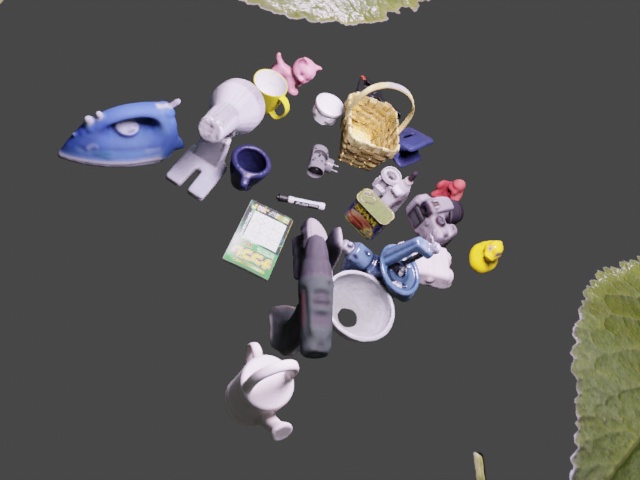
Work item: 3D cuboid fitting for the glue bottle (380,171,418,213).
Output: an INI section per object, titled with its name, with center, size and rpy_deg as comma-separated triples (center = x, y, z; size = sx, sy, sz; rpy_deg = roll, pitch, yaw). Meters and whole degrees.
[glue bottle]
center = 0.192, -0.115, 1.405
size = 0.078, 0.173, 0.037
rpy_deg = -26, 74, -35

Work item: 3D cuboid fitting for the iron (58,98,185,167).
[iron]
center = -0.414, -0.237, 1.207
size = 0.259, 0.141, 0.118
rpy_deg = -17, 69, -33

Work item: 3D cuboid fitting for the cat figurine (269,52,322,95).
[cat figurine]
center = -0.066, -0.456, 1.530
size = 0.128, 0.117, 0.067
rpy_deg = 25, 53, -10

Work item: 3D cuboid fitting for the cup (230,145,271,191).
[cup]
center = -0.169, -0.144, 1.298
size = 0.092, 0.095, 0.118
rpy_deg = 20, 54, -13

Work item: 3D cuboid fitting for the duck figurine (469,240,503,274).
[duck figurine]
center = 0.444, 0.031, 1.491
size = 0.077, 0.086, 0.105
rpy_deg = 41, 52, 3

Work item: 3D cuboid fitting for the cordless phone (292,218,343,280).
[cordless phone]
center = 0.011, 0.004, 1.234
size = 0.094, 0.185, 0.147
rpy_deg = 4, 59, -23

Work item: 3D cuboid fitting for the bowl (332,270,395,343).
[bowl]
center = 0.072, 0.154, 1.240
size = 0.168, 0.074, 0.167
rpy_deg = 13, 56, -19

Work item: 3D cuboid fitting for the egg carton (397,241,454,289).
[egg carton]
center = 0.252, 0.062, 1.389
size = 0.151, 0.069, 0.107
rpy_deg = 12, 56, -19

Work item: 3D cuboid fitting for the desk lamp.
[desk lamp]
center = -0.222, -0.225, 1.248
size = 0.118, 0.213, 0.203
rpy_deg = 32, 52, -4

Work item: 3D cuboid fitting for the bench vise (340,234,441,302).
[bench vise]
center = 0.150, 0.052, 1.250
size = 0.208, 0.219, 0.121
rpy_deg = 10, 56, -20

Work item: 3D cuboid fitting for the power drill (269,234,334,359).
[power drill]
center = -0.033, 0.132, 1.118
size = 0.076, 0.208, 0.229
rpy_deg = 6, 58, -22

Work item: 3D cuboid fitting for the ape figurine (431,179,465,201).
[ape figurine]
center = 0.357, -0.133, 1.549
size = 0.076, 0.092, 0.077
rpy_deg = 4, 58, -23

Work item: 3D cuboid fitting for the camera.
[camera]
center = 0.315, -0.057, 1.475
size = 0.137, 0.100, 0.143
rpy_deg = -10, 65, -30

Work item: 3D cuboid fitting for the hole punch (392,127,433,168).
[hole punch]
center = 0.239, -0.268, 1.577
size = 0.109, 0.091, 0.101
rpy_deg = -26, 74, -35

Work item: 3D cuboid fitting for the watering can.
[watering can]
center = -0.093, 0.264, 1.015
size = 0.101, 0.193, 0.173
rpy_deg = -31, 76, -36
